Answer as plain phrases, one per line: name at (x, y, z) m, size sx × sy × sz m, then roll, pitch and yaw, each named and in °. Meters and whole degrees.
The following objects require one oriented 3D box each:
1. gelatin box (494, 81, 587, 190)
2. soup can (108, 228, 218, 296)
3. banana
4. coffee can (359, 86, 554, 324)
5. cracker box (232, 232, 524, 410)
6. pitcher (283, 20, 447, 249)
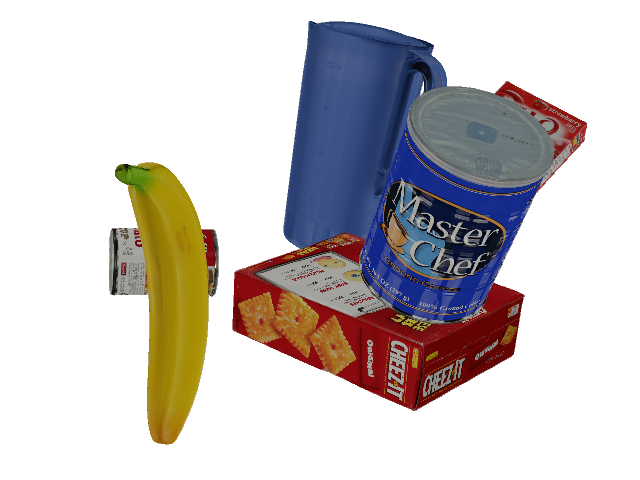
gelatin box at (0.180, -0.095, 0.954) m, size 0.089 × 0.073 × 0.030 m, roll 35°, pitch -23°, yaw 27°
soup can at (-0.157, 0.022, 1.061) m, size 0.102 × 0.068 × 0.069 m, roll 1°, pitch 0°, yaw -15°
banana at (-0.096, 0.030, 0.655) m, size 0.037 × 0.198 × 0.069 m, roll 12°, pitch 33°, yaw 28°
coffee can at (0.094, -0.024, 0.765) m, size 0.102 × 0.140 × 0.103 m, roll 9°, pitch 42°, yaw -9°
cracker box at (0.051, 0.068, 0.979) m, size 0.214 × 0.072 × 0.163 m, roll 20°, pitch 26°, yaw 36°
pitcher at (0.040, -0.104, 1.131) m, size 0.145 × 0.243 × 0.149 m, roll 9°, pitch 16°, yaw -4°
